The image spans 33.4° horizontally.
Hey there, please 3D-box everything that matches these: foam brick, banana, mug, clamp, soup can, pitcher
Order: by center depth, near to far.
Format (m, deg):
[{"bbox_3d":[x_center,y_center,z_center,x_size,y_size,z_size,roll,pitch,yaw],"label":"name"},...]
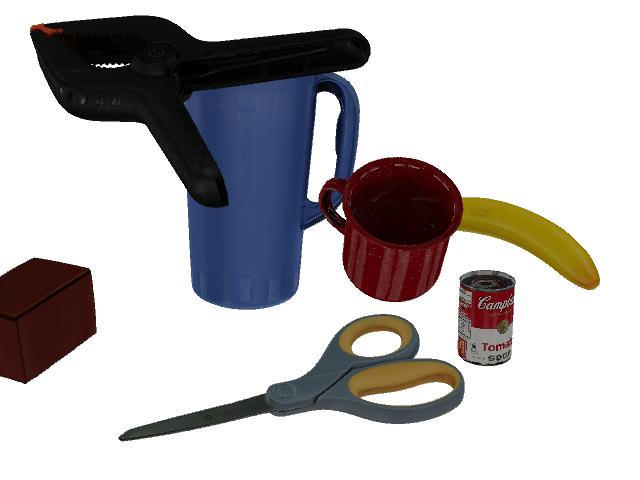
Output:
[{"bbox_3d":[-0.085,-0.102,0.645,0.210,0.036,0.164,24,49,31],"label":"clamp"},{"bbox_3d":[-0.200,0.053,0.736,0.053,0.051,0.078,11,28,26],"label":"foam brick"},{"bbox_3d":[0.050,-0.010,0.845,0.117,0.093,0.081,25,-35,15],"label":"mug"},{"bbox_3d":[-0.060,-0.060,1.034,0.144,0.243,0.149,-10,22,-33],"label":"pitcher"},{"bbox_3d":[0.186,-0.004,1.044,0.198,0.069,0.037,17,-28,26],"label":"banana"},{"bbox_3d":[0.204,0.096,1.320,0.068,0.102,0.068,-1,19,0],"label":"soup can"}]

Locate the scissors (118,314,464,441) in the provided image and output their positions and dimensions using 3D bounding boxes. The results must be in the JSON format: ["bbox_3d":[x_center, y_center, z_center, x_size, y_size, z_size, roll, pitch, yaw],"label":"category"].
[{"bbox_3d":[-0.016,0.081,0.637,0.201,0.016,0.096,-2,35,-5],"label":"scissors"}]
